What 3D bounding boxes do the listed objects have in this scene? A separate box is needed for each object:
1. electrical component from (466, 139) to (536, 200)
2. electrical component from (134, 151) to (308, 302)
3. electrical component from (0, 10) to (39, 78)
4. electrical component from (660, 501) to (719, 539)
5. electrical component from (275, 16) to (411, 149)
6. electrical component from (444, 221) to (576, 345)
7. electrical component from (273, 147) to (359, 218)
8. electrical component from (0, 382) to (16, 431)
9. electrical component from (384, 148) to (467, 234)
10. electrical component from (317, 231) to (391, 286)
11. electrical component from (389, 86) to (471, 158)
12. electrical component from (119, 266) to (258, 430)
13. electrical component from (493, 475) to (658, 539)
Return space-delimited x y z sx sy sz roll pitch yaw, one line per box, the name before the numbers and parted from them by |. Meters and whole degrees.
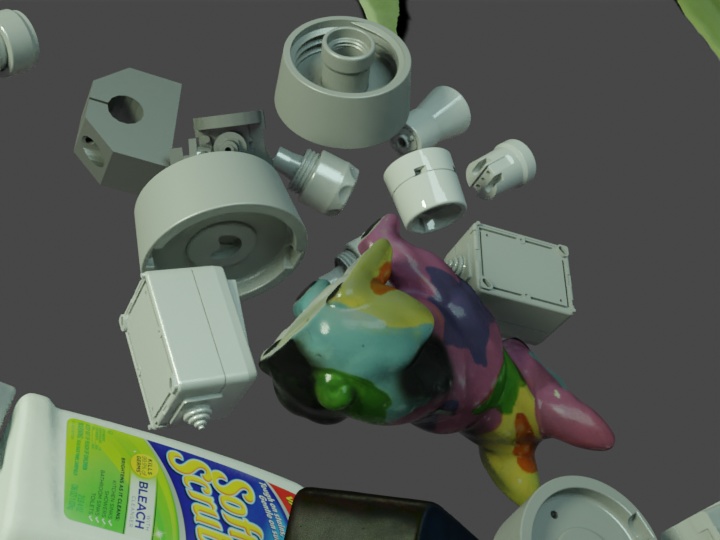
electrical component | 0.116 -0.082 0.888 0.046 0.040 0.040 -28 74 -32
electrical component | -0.094 -0.031 0.697 0.108 0.108 0.060 -1 53 -29
electrical component | -0.254 -0.151 0.733 0.055 0.045 0.045 -29 75 -39
electrical component | 0.259 0.219 0.724 0.063 0.079 0.121 -1 57 -48
electrical component | -0.011 -0.152 0.833 0.108 0.060 0.108 4 50 -4
electrical component | 0.102 0.011 0.800 0.096 0.061 0.061 15 53 -19
electrical component | -0.035 -0.069 0.794 0.062 0.043 0.043 27 49 -8
electrical component | -0.223 0.070 0.574 0.066 0.076 0.047 23 50 -13
electrical component | 0.051 -0.060 0.828 0.055 0.055 0.047 -5 64 -31
electrical component | 0.000 0.000 0.767 0.062 0.048 0.048 -28 73 -17
electrical component | 0.054 -0.117 0.879 0.044 0.044 0.065 47 54 8
electrical component | -0.101 0.053 0.661 0.061 0.061 0.096 -5 61 -31
electrical component | 0.134 0.194 0.690 0.108 0.060 0.108 14 53 -19
